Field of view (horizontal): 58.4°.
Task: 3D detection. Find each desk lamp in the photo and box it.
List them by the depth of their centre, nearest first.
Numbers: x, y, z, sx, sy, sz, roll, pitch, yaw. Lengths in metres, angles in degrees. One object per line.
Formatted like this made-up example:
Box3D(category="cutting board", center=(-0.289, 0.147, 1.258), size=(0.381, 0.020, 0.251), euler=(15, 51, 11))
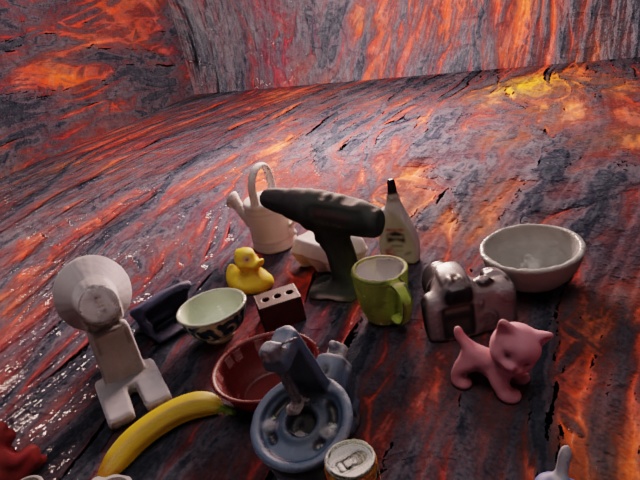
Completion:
Box3D(category="desk lamp", center=(-0.324, 0.140, 0.884), size=(0.118, 0.214, 0.202), euler=(-24, 28, -23))

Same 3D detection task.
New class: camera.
Box3D(category="camera", center=(0.222, 0.076, 0.911), size=(0.143, 0.101, 0.136), euler=(-12, 26, 0))

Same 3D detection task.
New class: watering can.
Box3D(category="watering can", center=(-0.126, -0.075, 1.261), size=(0.172, 0.194, 0.101), euler=(-8, 26, 8))

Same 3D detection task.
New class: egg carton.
Box3D(category="egg carton", center=(0.019, 0.019, 1.152), size=(0.149, 0.069, 0.107), euler=(15, 36, 43))

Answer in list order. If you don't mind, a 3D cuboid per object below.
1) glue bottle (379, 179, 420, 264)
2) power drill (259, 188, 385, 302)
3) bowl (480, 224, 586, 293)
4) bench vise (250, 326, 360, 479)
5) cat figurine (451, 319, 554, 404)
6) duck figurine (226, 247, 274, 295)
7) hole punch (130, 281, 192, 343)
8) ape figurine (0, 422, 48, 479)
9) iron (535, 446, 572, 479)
Box3D(category="glue bottle", center=(0.144, -0.036, 1.090), size=(0.078, 0.173, 0.037), euler=(-3, 27, 19))
Box3D(category="power drill", center=(0.009, 0.004, 1.026), size=(0.228, 0.209, 0.076), euler=(1, 29, 25))
Box3D(category="bowl", center=(0.354, 0.040, 0.958), size=(0.167, 0.075, 0.167), euler=(-10, 26, 5))
Box3D(category="bench vise", center=(-0.024, 0.175, 0.677), size=(0.121, 0.220, 0.207), euler=(-9, 26, 6))
Box3D(category="cat figurine", center=(0.233, 0.144, 0.748), size=(0.127, 0.118, 0.067), euler=(8, 32, 36))
Box3D(category="duck figurine", center=(-0.146, 0.054, 1.132), size=(0.104, 0.086, 0.078), euler=(7, 31, 34))
Box3D(category="hole punch", center=(-0.290, 0.121, 1.051), size=(0.100, 0.091, 0.109), euler=(15, 36, 43))
Box3D(category="ape figurine", center=(-0.426, 0.285, 0.774), size=(0.077, 0.092, 0.076), euler=(8, 32, 36))
Box3D(category="iron", center=(0.162, 0.291, 0.449), size=(0.118, 0.142, 0.259), euler=(8, 32, 36))
